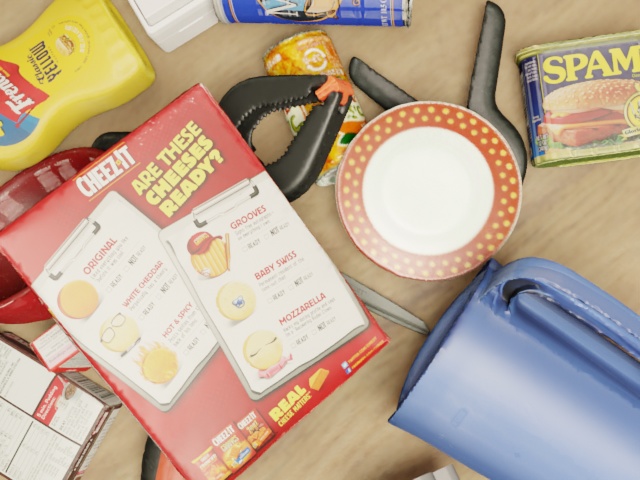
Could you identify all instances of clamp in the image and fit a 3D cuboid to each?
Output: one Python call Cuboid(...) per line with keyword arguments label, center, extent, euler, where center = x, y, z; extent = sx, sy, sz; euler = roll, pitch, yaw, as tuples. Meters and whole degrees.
Cuboid(label="clamp", center=(0.110, -0.088, 0.783), extent=(0.120, 0.039, 0.171), euler=(-31, 87, 13))
Cuboid(label="clamp", center=(-0.070, -0.061, 0.775), extent=(0.210, 0.036, 0.164), euler=(-41, 75, 20))

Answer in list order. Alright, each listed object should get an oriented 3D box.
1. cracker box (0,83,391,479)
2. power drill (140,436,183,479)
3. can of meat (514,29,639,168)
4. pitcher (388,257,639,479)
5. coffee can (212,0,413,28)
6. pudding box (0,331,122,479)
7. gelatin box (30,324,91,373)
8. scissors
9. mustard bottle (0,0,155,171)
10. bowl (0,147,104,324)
Cuboid(label="cracker box", center=(-0.082, 0.034, 0.697), extent=(0.164, 0.072, 0.213), euler=(-40, 101, -16))
Cuboid(label="power drill", center=(-0.076, 0.192, 0.773), extent=(0.184, 0.057, 0.187), euler=(17, 86, 5))
Cuboid(label="can of meat", center=(0.196, -0.099, 0.765), extent=(0.102, 0.057, 0.084), euler=(-7, 86, 7))
Cuboid(label="pitcher", center=(0.180, 0.121, 0.706), extent=(0.243, 0.149, 0.145), euler=(32, 89, 6))
Cuboid(label="coffee can", center=(-0.002, -0.208, 0.777), extent=(0.140, 0.102, 0.103), euler=(3, 85, 7))
Cuboid(label="pudding box", center=(-0.220, 0.134, 0.807), extent=(0.113, 0.039, 0.090), euler=(29, 90, 11))
Cuboid(label="gelatin box", center=(-0.159, 0.061, 0.787), extent=(0.089, 0.073, 0.030), euler=(-37, 81, 3))
Cuboid(label="scissors", center=(-0.005, 0.001, 0.802), extent=(0.202, 0.016, 0.096), euler=(14, 87, 8))
Cuboid(label="mustard bottle", center=(-0.228, -0.109, 0.819), extent=(0.191, 0.058, 0.096), euler=(-34, 74, 4))
Cuboid(label="bowl", center=(-0.201, 0.007, 0.783), extent=(0.162, 0.055, 0.162), euler=(-22, 39, 19))
